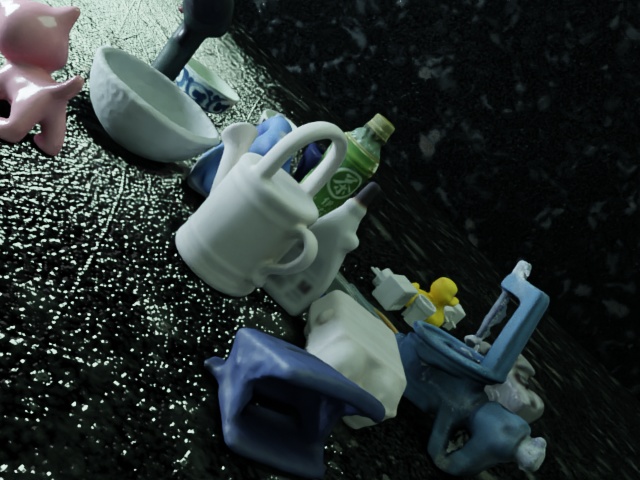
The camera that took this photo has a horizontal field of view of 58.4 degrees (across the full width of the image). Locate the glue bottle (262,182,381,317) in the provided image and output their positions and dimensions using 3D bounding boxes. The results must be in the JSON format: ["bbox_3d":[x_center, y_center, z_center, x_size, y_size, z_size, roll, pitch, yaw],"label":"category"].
[{"bbox_3d":[0.006,0.002,0.635,0.078,0.173,0.037,45,15,5],"label":"glue bottle"}]

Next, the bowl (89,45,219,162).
[{"bbox_3d":[-0.207,-0.146,0.679,0.168,0.074,0.167,40,16,-13],"label":"bowl"}]

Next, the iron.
[{"bbox_3d":[-0.086,-0.117,0.778,0.119,0.141,0.258,37,17,-21],"label":"iron"}]

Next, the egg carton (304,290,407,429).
[{"bbox_3d":[0.030,0.117,0.588,0.107,0.069,0.150,39,16,-15],"label":"egg carton"}]

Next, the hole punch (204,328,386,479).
[{"bbox_3d":[-0.019,0.111,0.442,0.109,0.091,0.101,33,19,-33],"label":"hole punch"}]

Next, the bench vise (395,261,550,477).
[{"bbox_3d":[0.195,0.143,0.647,0.207,0.219,0.122,49,16,21],"label":"bench vise"}]

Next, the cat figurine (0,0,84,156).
[{"bbox_3d":[-0.255,-0.162,0.519,0.127,0.117,0.067,50,17,22],"label":"cat figurine"}]

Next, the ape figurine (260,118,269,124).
[{"bbox_3d":[-0.101,-0.169,0.970,0.076,0.092,0.077,20,28,-55],"label":"ape figurine"}]

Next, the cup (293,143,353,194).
[{"bbox_3d":[-0.001,-0.105,1.046,0.118,0.095,0.092,42,15,-3],"label":"cup"}]

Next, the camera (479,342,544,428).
[{"bbox_3d":[0.296,0.233,0.885,0.137,0.100,0.143,32,19,-35],"label":"camera"}]

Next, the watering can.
[{"bbox_3d":[-0.054,-0.048,0.580,0.173,0.194,0.101,45,16,7],"label":"watering can"}]

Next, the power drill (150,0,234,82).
[{"bbox_3d":[-0.195,-0.281,0.811,0.076,0.208,0.229,39,16,-14],"label":"power drill"}]

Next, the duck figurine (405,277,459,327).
[{"bbox_3d":[0.203,0.101,1.029,0.105,0.086,0.077,36,17,-25],"label":"duck figurine"}]
